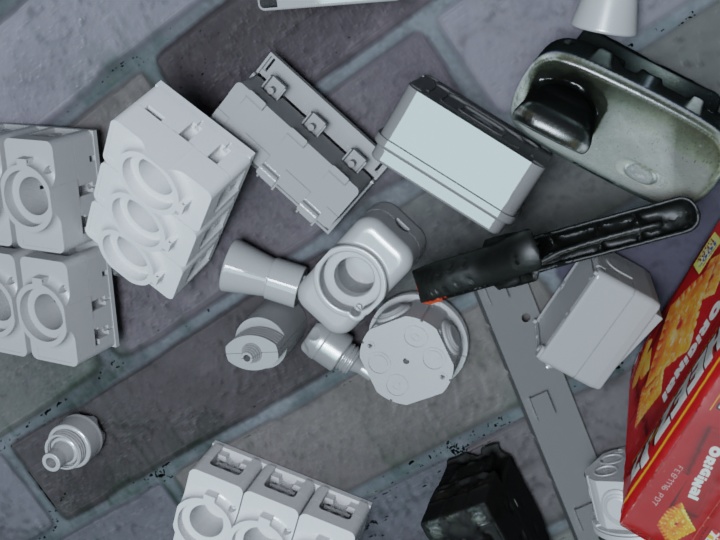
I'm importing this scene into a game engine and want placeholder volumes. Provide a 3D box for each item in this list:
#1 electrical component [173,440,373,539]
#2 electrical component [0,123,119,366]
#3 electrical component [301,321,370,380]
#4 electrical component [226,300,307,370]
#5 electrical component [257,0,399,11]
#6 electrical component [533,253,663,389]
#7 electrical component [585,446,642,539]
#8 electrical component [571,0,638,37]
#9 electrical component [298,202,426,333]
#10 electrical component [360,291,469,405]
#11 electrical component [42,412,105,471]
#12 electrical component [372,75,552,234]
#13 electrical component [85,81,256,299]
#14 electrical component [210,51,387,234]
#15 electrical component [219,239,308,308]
[{"bbox_3d":[-0.078,0.222,0.921,0.150,0.061,0.089,20,113,9],"label":"electrical component"},{"bbox_3d":[-0.268,-0.021,0.885,0.105,0.060,0.186,7,110,26],"label":"electrical component"},{"bbox_3d":[-0.015,0.067,0.865,0.061,0.035,0.035,35,114,0],"label":"electrical component"},{"bbox_3d":[-0.075,0.054,0.853,0.043,0.081,0.043,5,110,15],"label":"electrical component"},{"bbox_3d":[-0.019,-0.240,0.749,0.109,0.056,0.108,0,108,17],"label":"electrical component"},{"bbox_3d":[0.170,0.039,0.782,0.061,0.061,0.096,28,114,-6],"label":"electrical component"},{"bbox_3d":[0.211,0.168,0.808,0.080,0.080,0.051,-12,99,20],"label":"electrical component"},{"bbox_3d":[0.169,-0.187,0.718,0.045,0.045,0.055,13,111,12],"label":"electrical component"},{"bbox_3d":[0.000,0.000,0.824,0.054,0.059,0.095,43,114,-1],"label":"electrical component"},{"bbox_3d":[0.042,0.061,0.837,0.080,0.051,0.080,5,110,15],"label":"electrical component"},{"bbox_3d":[-0.257,0.156,0.951,0.043,0.062,0.043,5,109,15],"label":"electrical component"},{"bbox_3d":[0.073,-0.083,0.764,0.113,0.078,0.057,33,111,4],"label":"electrical component"},{"bbox_3d":[-0.150,-0.054,0.812,0.089,0.061,0.150,38,143,4],"label":"electrical component"},{"bbox_3d":[-0.048,-0.091,0.805,0.121,0.063,0.078,42,114,0],"label":"electrical component"},{"bbox_3d":[-0.074,0.005,0.858,0.065,0.044,0.044,18,112,5],"label":"electrical component"}]
